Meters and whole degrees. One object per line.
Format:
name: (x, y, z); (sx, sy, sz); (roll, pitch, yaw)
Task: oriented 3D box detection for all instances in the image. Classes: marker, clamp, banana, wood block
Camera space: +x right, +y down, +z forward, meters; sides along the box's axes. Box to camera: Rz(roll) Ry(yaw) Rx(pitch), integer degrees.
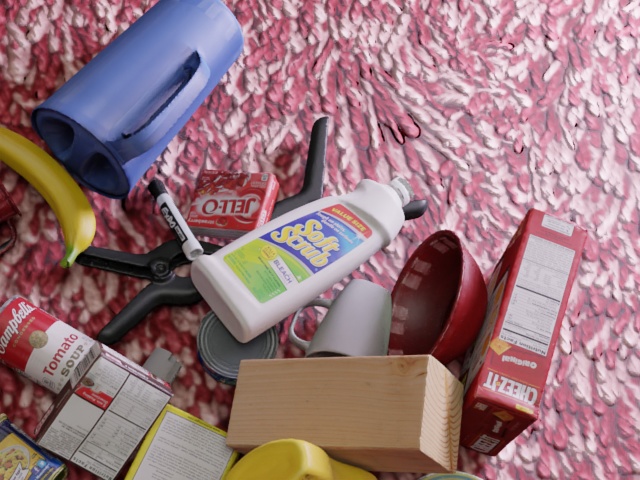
marker: (-0.159, -0.025, 1.164); (0.020, 0.020, 0.121); (-23, 52, -16)
clamp: (-0.005, -0.035, 1.197); (0.209, 0.036, 0.164); (-39, 77, -19)
clamp: (-0.173, 0.049, 1.138); (0.171, 0.039, 0.120); (-9, 65, -8)
banana: (-0.297, -0.058, 1.151); (0.198, 0.037, 0.069); (51, 31, 15)
wood block: (0.024, 0.169, 1.030); (0.206, 0.090, 0.091); (-5, 62, 29)

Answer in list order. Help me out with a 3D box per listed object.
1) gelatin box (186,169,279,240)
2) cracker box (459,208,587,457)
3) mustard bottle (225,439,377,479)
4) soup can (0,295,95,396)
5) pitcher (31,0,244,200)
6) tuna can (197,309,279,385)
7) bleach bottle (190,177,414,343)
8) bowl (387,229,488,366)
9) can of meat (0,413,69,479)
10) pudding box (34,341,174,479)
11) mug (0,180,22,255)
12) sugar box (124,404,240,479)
gelatin box: (-0.096, -0.039, 1.174); (0.089, 0.030, 0.073); (5, 65, 22)
cracker box: (0.200, 0.099, 1.097); (0.072, 0.164, 0.213); (20, 66, 4)
mustard bottle: (0.004, 0.246, 1.016); (0.096, 0.191, 0.058); (-32, 49, 22)
soup can: (-0.282, 0.110, 1.085); (0.102, 0.068, 0.068); (29, 67, 5)
pitcher: (-0.186, -0.170, 1.179); (0.149, 0.145, 0.242); (33, 64, 10)
tuna can: (-0.088, 0.110, 1.127); (0.086, 0.034, 0.086); (3, 67, -6)
bleach bottle: (-0.007, 0.001, 1.131); (0.250, 0.068, 0.102); (-34, 76, -21)
bowl: (0.127, 0.073, 1.112); (0.055, 0.162, 0.162); (21, 65, -18)
can of meat: (-0.307, 0.235, 1.035); (0.084, 0.057, 0.102); (36, 68, 6)
pudding box: (-0.211, 0.170, 1.046); (0.090, 0.039, 0.113); (35, 93, -22)
mug: (-0.370, -0.034, 1.131); (0.081, 0.093, 0.117); (-33, 108, -13)
sugar box: (-0.153, 0.260, 1.050); (0.093, 0.048, 0.176); (25, 70, 3)
